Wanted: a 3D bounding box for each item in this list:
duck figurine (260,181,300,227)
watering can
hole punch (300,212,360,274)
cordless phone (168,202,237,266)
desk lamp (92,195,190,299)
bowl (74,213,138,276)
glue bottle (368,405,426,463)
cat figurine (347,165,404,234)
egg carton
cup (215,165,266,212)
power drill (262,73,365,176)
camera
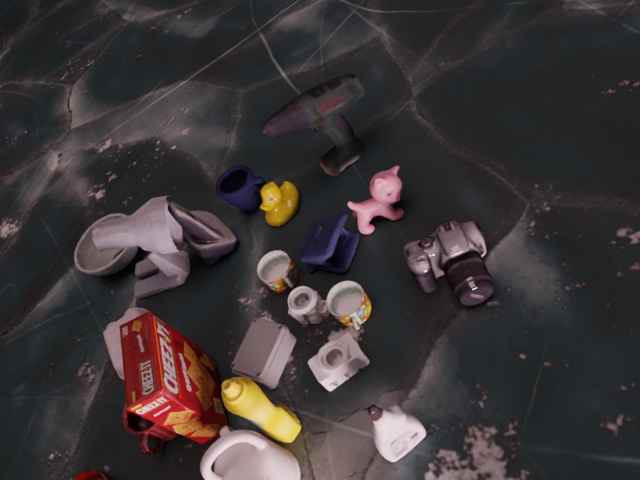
[{"bbox_3d":[-0.095,-0.093,1.250,0.077,0.086,0.105,15,65,33],"label":"duck figurine"},{"bbox_3d":[-0.106,0.350,0.876,0.172,0.195,0.101,15,65,33],"label":"watering can"},{"bbox_3d":[0.010,0.004,1.129,0.100,0.091,0.109,7,61,29],"label":"hole punch"},{"bbox_3d":[-0.274,-0.042,1.234,0.094,0.186,0.147,-45,51,-9],"label":"cordless phone"},{"bbox_3d":[-0.362,0.015,1.218,0.203,0.214,0.118,-21,51,11],"label":"desk lamp"},{"bbox_3d":[-0.493,0.022,1.365,0.167,0.075,0.167,-12,53,17],"label":"bowl"},{"bbox_3d":[0.103,0.275,0.844,0.078,0.174,0.037,-38,50,-3],"label":"glue bottle"},{"bbox_3d":[0.113,-0.086,1.126,0.127,0.118,0.067,-28,50,6],"label":"cat figurine"},{"bbox_3d":[-0.382,0.213,1.184,0.107,0.070,0.150,-37,50,-3],"label":"egg carton"},{"bbox_3d":[-0.162,-0.108,1.286,0.117,0.095,0.092,-4,56,23],"label":"cup"},{"bbox_3d":[0.009,-0.238,1.222,0.230,0.209,0.075,-39,50,-4],"label":"power drill"},{"bbox_3d":[0.229,0.045,0.991,0.143,0.101,0.136,-23,51,9],"label":"camera"}]
